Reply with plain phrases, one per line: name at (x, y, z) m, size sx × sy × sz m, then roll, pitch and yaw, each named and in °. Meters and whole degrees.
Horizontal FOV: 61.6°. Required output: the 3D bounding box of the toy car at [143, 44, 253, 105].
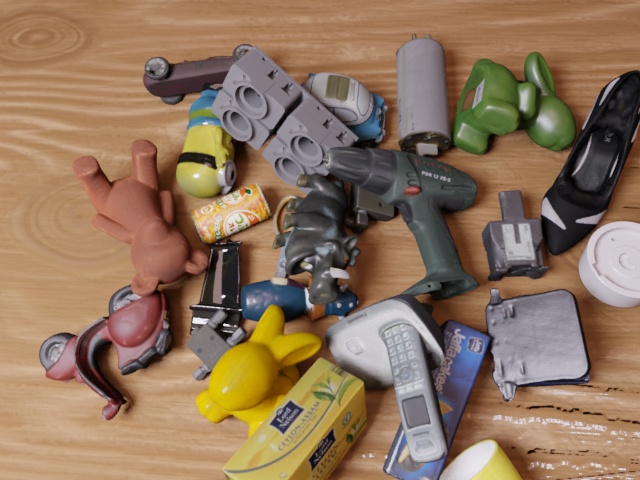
toy car at (-0.178, -0.265, 0.851) m, size 0.202 × 0.089 × 0.053 m, roll -10°, pitch 72°, yaw 1°

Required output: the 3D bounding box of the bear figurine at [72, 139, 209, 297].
bear figurine at (-0.240, -0.028, 0.726) m, size 0.120 × 0.131 × 0.196 m, roll -22°, pitch 46°, yaw -23°

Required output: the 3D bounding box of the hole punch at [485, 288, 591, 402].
hole punch at (0.278, 0.129, 0.682) m, size 0.116 × 0.092 × 0.142 m, roll -13°, pitch 68°, yaw 29°

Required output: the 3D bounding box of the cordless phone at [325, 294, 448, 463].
cordless phone at (0.085, 0.169, 0.632) m, size 0.146 × 0.088 × 0.184 m, roll -32°, pitch 54°, yaw 38°

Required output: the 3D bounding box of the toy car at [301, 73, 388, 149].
toy car at (0.021, -0.197, 0.807) m, size 0.162 × 0.102 × 0.109 m, roll 7°, pitch 70°, yaw 8°

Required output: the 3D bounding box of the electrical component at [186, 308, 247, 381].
electrical component at (-0.144, 0.140, 0.711) m, size 0.063 × 0.021 × 0.094 m, roll 44°, pitch 94°, yaw -2°

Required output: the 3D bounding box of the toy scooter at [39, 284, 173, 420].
toy scooter at (-0.264, 0.149, 0.702) m, size 0.184 × 0.075 × 0.135 m, roll -34°, pitch 70°, yaw -6°

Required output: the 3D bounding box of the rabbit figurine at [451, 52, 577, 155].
rabbit figurine at (0.296, -0.190, 0.800) m, size 0.170 × 0.121 × 0.159 m, roll 18°, pitch 62°, yaw -9°

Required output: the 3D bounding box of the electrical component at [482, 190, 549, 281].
electrical component at (0.265, -0.006, 0.745) m, size 0.075 × 0.047 × 0.119 m, roll -6°, pitch 68°, yaw 1°

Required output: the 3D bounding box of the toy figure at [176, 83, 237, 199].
toy figure at (-0.167, -0.148, 0.812) m, size 0.089 × 0.082 × 0.180 m, roll -6°, pitch 73°, yaw 13°

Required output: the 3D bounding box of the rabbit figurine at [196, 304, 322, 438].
rabbit figurine at (-0.070, 0.164, 0.633) m, size 0.122 × 0.173 × 0.162 m, roll 37°, pitch 80°, yaw 19°

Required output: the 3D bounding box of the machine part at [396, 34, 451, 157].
machine part at (0.156, -0.216, 0.819) m, size 0.079 × 0.079 × 0.243 m, roll 1°, pitch 70°, yaw 4°

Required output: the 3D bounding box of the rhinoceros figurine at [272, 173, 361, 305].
rhinoceros figurine at (-0.001, -0.002, 0.706) m, size 0.112 × 0.073 × 0.190 m, roll 17°, pitch 48°, yaw -13°

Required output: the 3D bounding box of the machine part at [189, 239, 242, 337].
machine part at (-0.139, 0.066, 0.744) m, size 0.084 × 0.039 × 0.139 m, roll 5°, pitch 77°, yaw 10°

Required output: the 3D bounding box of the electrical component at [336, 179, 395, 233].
electrical component at (0.067, -0.061, 0.784) m, size 0.078 × 0.045 × 0.102 m, roll 8°, pitch 69°, yaw -24°

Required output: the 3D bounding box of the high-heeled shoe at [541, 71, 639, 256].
high-heeled shoe at (0.375, -0.103, 0.725) m, size 0.086 × 0.145 × 0.248 m, roll 21°, pitch 70°, yaw 12°

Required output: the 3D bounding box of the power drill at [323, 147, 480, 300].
power drill at (0.118, -0.021, 0.707) m, size 0.232 × 0.086 × 0.207 m, roll 0°, pitch 64°, yaw -30°

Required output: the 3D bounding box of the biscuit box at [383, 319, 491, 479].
biscuit box at (0.144, 0.201, 0.663) m, size 0.059 × 0.062 × 0.202 m, roll 23°, pitch 72°, yaw 10°

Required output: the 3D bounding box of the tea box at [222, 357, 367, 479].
tea box at (-0.020, 0.230, 0.606) m, size 0.068 × 0.098 × 0.169 m, roll 25°, pitch 52°, yaw 31°

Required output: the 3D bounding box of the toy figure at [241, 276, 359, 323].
toy figure at (-0.026, 0.078, 0.717) m, size 0.154 × 0.064 × 0.058 m, roll -1°, pitch 49°, yaw -15°
